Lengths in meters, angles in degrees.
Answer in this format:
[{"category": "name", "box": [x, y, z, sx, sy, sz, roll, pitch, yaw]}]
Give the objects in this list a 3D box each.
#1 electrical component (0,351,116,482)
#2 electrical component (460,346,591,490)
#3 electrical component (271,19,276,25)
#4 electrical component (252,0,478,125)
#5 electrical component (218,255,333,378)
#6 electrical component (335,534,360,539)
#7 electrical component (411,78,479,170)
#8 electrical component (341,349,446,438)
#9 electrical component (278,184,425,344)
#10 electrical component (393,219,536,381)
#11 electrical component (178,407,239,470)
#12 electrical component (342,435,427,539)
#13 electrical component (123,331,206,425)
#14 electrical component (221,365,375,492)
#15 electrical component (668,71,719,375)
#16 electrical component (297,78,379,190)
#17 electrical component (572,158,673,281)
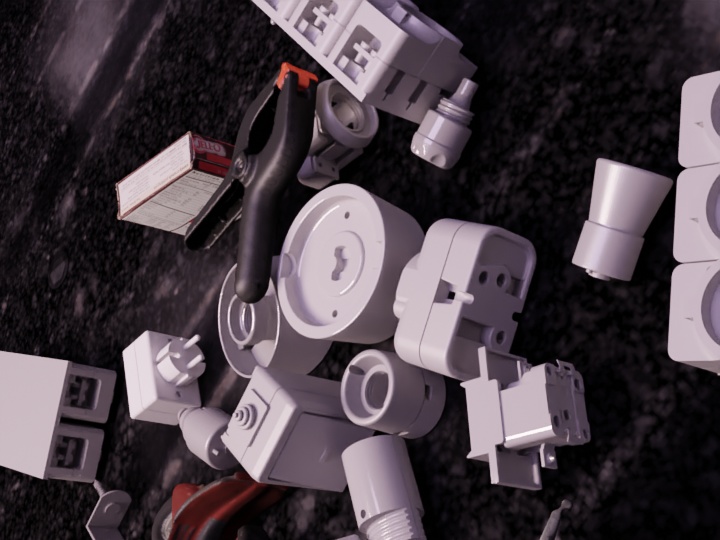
[{"category": "electrical component", "box": [-0.311, 0.138, 1.041, 0.186, 0.060, 0.105, 1, 77, 48]}, {"category": "electrical component", "box": [0.098, 0.084, 0.628, 0.064, 0.042, 0.081, -23, 61, 39]}, {"category": "electrical component", "box": [-0.061, -0.233, 0.881, 0.044, 0.077, 0.079, -11, 69, 45]}, {"category": "electrical component", "box": [0.003, -0.173, 0.764, 0.150, 0.089, 0.061, 47, 112, 34]}, {"category": "electrical component", "box": [-0.064, 0.035, 0.822, 0.099, 0.064, 0.099, -1, 89, 53]}, {"category": "electrical component", "box": [-0.032, 0.218, 0.676, 0.047, 0.076, 0.083, 54, 143, 42]}, {"category": "electrical component", "box": [0.062, -0.102, 0.735, 0.035, 0.035, 0.061, 37, 103, 47]}, {"category": "electrical component", "box": [0.021, 0.080, 0.708, 0.055, 0.047, 0.055, -18, 64, 43]}, {"category": "electrical component", "box": [0.000, 0.000, 0.748, 0.108, 0.060, 0.108, -19, 64, 43]}, {"category": "electrical component", "box": [0.063, 0.019, 0.676, 0.059, 0.054, 0.095, 14, 85, 51]}, {"category": "electrical component", "box": [-0.120, 0.128, 0.851, 0.078, 0.040, 0.040, 22, 93, 49]}, {"category": "electrical component", "box": [0.018, 0.152, 0.689, 0.043, 0.043, 0.081, -39, 52, 33]}, {"category": "electrical component", "box": [-0.156, 0.082, 0.900, 0.077, 0.047, 0.065, -38, 52, 33]}, {"category": "electrical component", "box": [-0.043, 0.110, 0.731, 0.061, 0.096, 0.061, 39, 106, 46]}, {"category": "electrical component", "box": [0.207, -0.026, 0.530, 0.089, 0.062, 0.150, -6, 73, 47]}, {"category": "electrical component", "box": [-0.023, -0.109, 0.814, 0.057, 0.058, 0.078, -32, 55, 40]}, {"category": "electrical component", "box": [0.147, -0.026, 0.613, 0.044, 0.044, 0.065, 25, 101, 49]}]
